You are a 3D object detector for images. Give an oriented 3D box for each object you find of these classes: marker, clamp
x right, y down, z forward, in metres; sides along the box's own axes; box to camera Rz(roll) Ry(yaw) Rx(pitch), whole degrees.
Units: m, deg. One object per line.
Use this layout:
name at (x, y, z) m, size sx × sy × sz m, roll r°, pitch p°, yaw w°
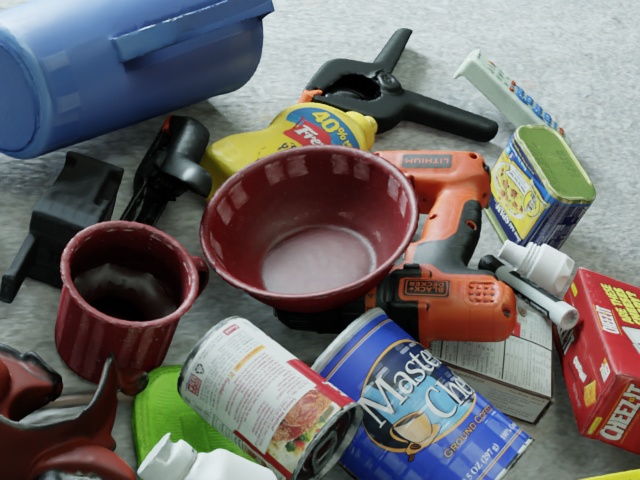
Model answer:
marker at (0.171, 0.041, 0.894) m, size 0.020 × 0.020 × 0.121 m, roll -4°, pitch 24°, yaw -27°
clamp at (-0.127, -0.041, 0.835) m, size 0.039 × 0.120 × 0.171 m, roll 45°, pitch 16°, yaw -21°
clamp at (0.069, -0.138, 1.041) m, size 0.209 × 0.036 × 0.165 m, roll -21°, pitch 59°, yaw -42°

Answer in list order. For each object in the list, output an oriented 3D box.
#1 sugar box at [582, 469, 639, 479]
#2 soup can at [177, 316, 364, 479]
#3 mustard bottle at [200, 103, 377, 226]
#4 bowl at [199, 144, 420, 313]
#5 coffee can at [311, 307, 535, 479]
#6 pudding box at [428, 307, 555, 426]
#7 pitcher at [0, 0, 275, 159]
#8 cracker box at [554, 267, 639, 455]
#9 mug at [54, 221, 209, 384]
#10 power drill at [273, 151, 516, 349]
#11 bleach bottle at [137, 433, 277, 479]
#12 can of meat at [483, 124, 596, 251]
sugar box at (0.153, 0.196, 0.695) m, size 0.175 × 0.093 × 0.048 m, roll -1°, pitch 48°, yaw -40°
soup can at (-0.032, 0.103, 0.677) m, size 0.102 × 0.069 × 0.068 m, roll 35°, pitch 43°, yaw 22°
mustard bottle at (-0.013, -0.068, 0.919) m, size 0.096 × 0.058 × 0.191 m, roll 51°, pitch 47°, yaw 6°
bowl at (-0.005, 0.001, 0.791) m, size 0.162 × 0.055 × 0.162 m, roll -5°, pitch 44°, yaw 5°
coffee can at (0.060, 0.130, 0.733) m, size 0.140 × 0.103 × 0.102 m, roll 40°, pitch 45°, yaw 15°
pudding box at (0.130, 0.088, 0.852) m, size 0.113 × 0.039 × 0.090 m, roll 18°, pitch 44°, yaw -4°
pitcher at (-0.159, -0.154, 0.859) m, size 0.145 × 0.149 × 0.242 m, roll 38°, pitch 41°, yaw 17°
cracker box at (0.302, 0.119, 0.851) m, size 0.213 × 0.072 × 0.164 m, roll 19°, pitch 26°, yaw -6°
mug at (-0.129, 0.044, 0.744) m, size 0.117 × 0.082 × 0.093 m, roll -23°, pitch 61°, yaw -38°
power drill at (0.065, 0.006, 0.856) m, size 0.184 × 0.057 × 0.187 m, roll 3°, pitch 45°, yaw 9°
bleach bottle at (0.004, 0.198, 0.582) m, size 0.251 × 0.068 × 0.102 m, roll 40°, pitch 12°, yaw -6°
can of meat at (0.196, -0.043, 0.973) m, size 0.057 × 0.084 × 0.102 m, roll -3°, pitch 50°, yaw -27°
